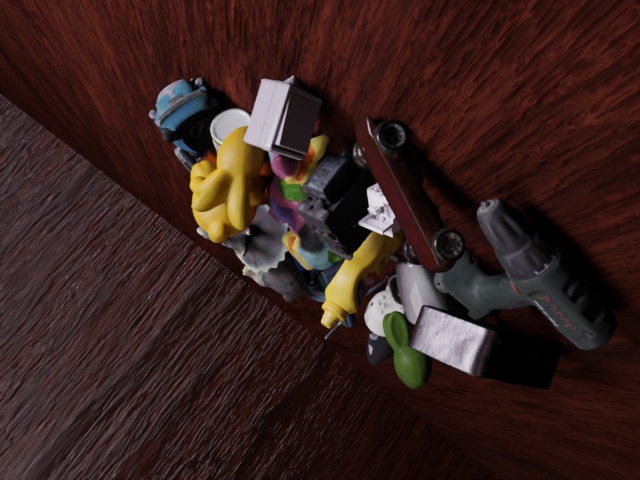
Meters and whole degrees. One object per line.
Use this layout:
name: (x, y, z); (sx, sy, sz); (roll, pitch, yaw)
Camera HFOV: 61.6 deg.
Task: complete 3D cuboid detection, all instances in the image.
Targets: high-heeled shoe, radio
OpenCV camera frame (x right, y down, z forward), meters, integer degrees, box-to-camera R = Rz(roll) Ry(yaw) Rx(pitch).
high-heeled shoe: (0.147, 0.260, 1.385); (0.086, 0.145, 0.248); (39, 164, -1)
radio: (0.256, 0.164, 0.815); (0.229, 0.073, 0.131); (18, 180, -40)

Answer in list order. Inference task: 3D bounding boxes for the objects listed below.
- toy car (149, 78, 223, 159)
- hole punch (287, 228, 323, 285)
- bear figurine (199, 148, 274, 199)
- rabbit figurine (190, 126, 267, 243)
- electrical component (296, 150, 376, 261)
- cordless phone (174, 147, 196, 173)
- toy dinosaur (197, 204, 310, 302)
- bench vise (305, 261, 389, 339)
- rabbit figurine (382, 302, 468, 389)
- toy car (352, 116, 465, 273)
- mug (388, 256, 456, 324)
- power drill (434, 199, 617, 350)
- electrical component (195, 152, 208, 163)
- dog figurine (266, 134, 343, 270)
toy car: (-0.216, -0.213, 0.898); (0.103, 0.109, 0.161); (57, -177, 16)
hole punch: (-0.002, -0.003, 0.964); (0.092, 0.142, 0.115); (34, 152, 6)
bear figurine: (-0.133, -0.122, 0.981); (0.196, 0.132, 0.120); (-9, 102, 31)
rabbit figurine: (-0.137, -0.088, 0.802); (0.122, 0.162, 0.173); (24, 131, -10)
electrical component: (0.033, -0.053, 0.738); (0.058, 0.115, 0.134); (24, 162, 38)
cordless phone: (-0.242, -0.146, 1.187); (0.184, 0.089, 0.147); (46, 164, -16)
toy dinosaur: (-0.089, 0.049, 1.119); (0.192, 0.131, 0.404); (36, 169, 45)
bench vise: (0.044, 0.118, 1.201); (0.224, 0.129, 0.240); (34, 150, 44)
rabbit figurine: (0.190, 0.182, 0.983); (0.159, 0.170, 0.121); (36, 165, 5)
toy car: (0.103, -0.054, 0.630); (0.202, 0.053, 0.089); (62, 166, -1)
mug: (0.159, 0.071, 0.879); (0.110, 0.081, 0.107); (4, 120, 51)
power drill: (0.229, 0.040, 0.658); (0.232, 0.086, 0.207); (40, 159, -11)
electrical component: (-0.233, -0.179, 1.089); (0.075, 0.048, 0.119); (51, 177, 41)
dog figurine: (-0.018, -0.067, 0.806); (0.191, 0.108, 0.219); (60, 167, 18)
